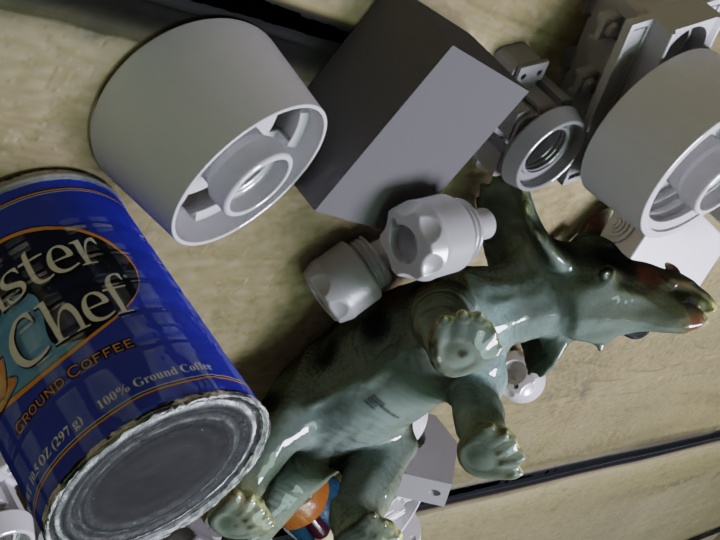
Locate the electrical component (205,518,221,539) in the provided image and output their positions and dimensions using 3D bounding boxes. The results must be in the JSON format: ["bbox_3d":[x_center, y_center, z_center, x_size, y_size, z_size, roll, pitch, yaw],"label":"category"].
[{"bbox_3d":[-0.093,0.200,0.828,0.043,0.043,0.081,-30,150,-16],"label":"electrical component"}]

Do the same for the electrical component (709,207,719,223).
[{"bbox_3d":[0.309,-0.061,0.774,0.105,0.186,0.060,-46,150,13],"label":"electrical component"}]

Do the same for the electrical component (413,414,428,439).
[{"bbox_3d":[0.026,0.111,0.839,0.043,0.043,0.081,-48,150,15],"label":"electrical component"}]

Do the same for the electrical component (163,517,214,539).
[{"bbox_3d":[-0.159,0.215,0.759,0.113,0.057,0.078,-37,151,-4],"label":"electrical component"}]

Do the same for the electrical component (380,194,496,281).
[{"bbox_3d":[0.045,-0.019,0.571,0.062,0.043,0.043,-15,143,-38],"label":"electrical component"}]

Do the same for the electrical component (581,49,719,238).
[{"bbox_3d":[0.190,-0.067,0.625,0.108,0.060,0.108,-28,149,-19],"label":"electrical component"}]

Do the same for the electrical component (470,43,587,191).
[{"bbox_3d":[0.095,-0.084,0.630,0.058,0.057,0.078,-19,145,-32],"label":"electrical component"}]

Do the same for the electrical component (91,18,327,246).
[{"bbox_3d":[-0.066,-0.061,0.495,0.099,0.064,0.099,-38,165,-12],"label":"electrical component"}]

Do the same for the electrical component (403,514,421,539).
[{"bbox_3d":[-0.004,0.268,1.017,0.138,0.052,0.073,-29,149,-17],"label":"electrical component"}]

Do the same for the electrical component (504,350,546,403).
[{"bbox_3d":[0.144,0.098,0.957,0.043,0.043,0.062,-41,152,3],"label":"electrical component"}]

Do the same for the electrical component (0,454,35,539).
[{"bbox_3d":[-0.209,0.134,0.589,0.066,0.055,0.048,-35,151,-7],"label":"electrical component"}]

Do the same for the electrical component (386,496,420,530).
[{"bbox_3d":[0.013,0.212,0.944,0.099,0.064,0.099,-28,149,-19],"label":"electrical component"}]

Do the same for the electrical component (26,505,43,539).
[{"bbox_3d":[-0.173,0.172,0.662,0.078,0.063,0.121,-69,-178,-51],"label":"electrical component"}]

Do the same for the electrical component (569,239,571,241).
[{"bbox_3d":[0.151,-0.001,0.825,0.062,0.043,0.043,-43,151,4],"label":"electrical component"}]

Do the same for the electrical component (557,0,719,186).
[{"bbox_3d":[0.160,-0.116,0.654,0.079,0.063,0.121,-21,147,-29],"label":"electrical component"}]

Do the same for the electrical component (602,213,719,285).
[{"bbox_3d":[0.229,-0.013,0.848,0.100,0.048,0.099,35,88,-37],"label":"electrical component"}]

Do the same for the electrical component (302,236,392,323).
[{"bbox_3d":[0.000,0.000,0.654,0.062,0.043,0.043,-36,151,-9],"label":"electrical component"}]
